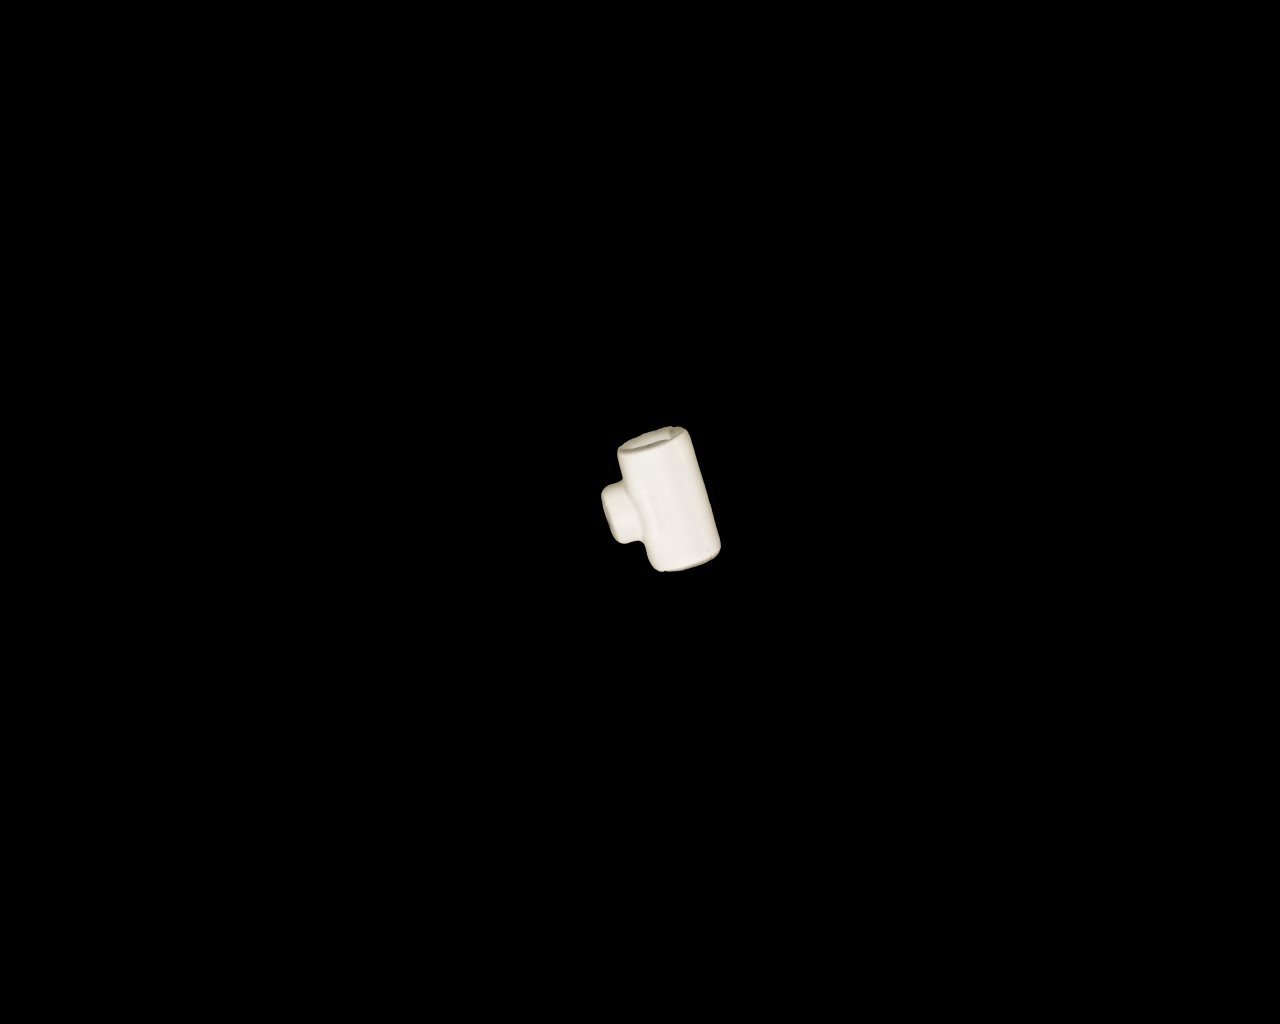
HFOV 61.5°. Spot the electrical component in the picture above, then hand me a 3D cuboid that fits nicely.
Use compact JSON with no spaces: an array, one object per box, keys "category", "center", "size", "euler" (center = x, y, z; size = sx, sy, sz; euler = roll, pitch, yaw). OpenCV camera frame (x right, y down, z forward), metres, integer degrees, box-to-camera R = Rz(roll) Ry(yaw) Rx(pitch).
[{"category":"electrical component","center":[0.001,-0.003,0.650],"size":[0.079,0.077,0.043],"euler":[-17,16,5]}]
